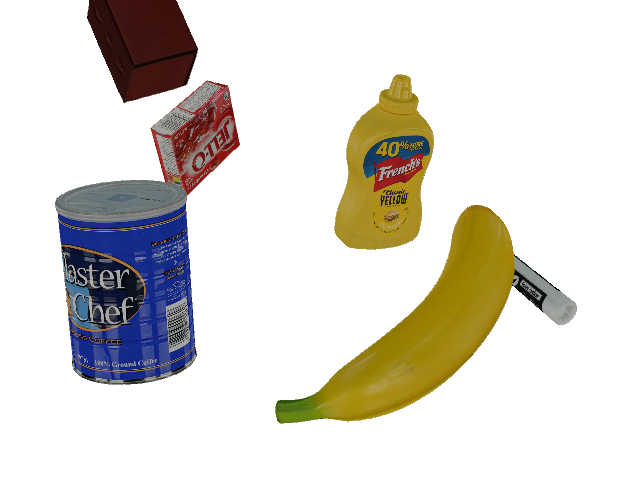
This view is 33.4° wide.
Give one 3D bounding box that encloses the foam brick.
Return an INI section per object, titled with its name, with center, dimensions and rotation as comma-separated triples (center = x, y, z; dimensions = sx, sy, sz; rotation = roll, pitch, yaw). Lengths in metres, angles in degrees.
[foam brick]
center = -0.129, -0.150, 0.768
dimensions = 0.051, 0.078, 0.053
rotation = -19, -15, -23

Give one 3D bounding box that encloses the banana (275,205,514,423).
[banana]
center = 0.059, 0.035, 0.556
dimensions = 0.070, 0.037, 0.197
rotation = 18, 41, 33

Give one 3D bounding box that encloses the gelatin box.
[gelatin box]
center = -0.117, -0.099, 1.021
dimensions = 0.030, 0.073, 0.089
rotation = 22, 51, 28

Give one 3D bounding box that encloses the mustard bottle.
[mustard bottle]
center = 0.073, -0.085, 1.143
dimensions = 0.096, 0.192, 0.058
rotation = -6, 32, -23

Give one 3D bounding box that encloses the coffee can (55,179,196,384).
[coffee can]
center = -0.155, 0.031, 0.860
dimensions = 0.103, 0.140, 0.103
rotation = -2, 17, 0

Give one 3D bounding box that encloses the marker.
[marker]
center = 0.136, 0.020, 0.758
dimensions = 0.020, 0.020, 0.121
rotation = 0, 29, -32
